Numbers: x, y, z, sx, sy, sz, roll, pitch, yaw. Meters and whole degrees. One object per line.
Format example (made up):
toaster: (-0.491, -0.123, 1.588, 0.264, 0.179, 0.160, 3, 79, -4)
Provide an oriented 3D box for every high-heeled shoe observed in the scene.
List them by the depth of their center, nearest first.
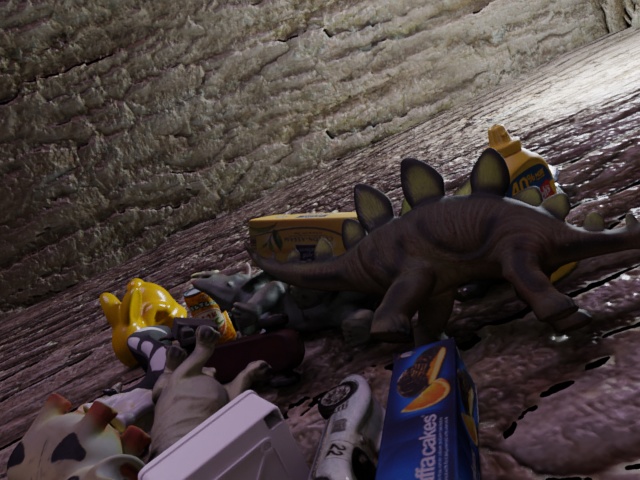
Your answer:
high-heeled shoe: (-0.235, 0.179, 0.870, 0.145, 0.086, 0.249, -20, 18, 6)

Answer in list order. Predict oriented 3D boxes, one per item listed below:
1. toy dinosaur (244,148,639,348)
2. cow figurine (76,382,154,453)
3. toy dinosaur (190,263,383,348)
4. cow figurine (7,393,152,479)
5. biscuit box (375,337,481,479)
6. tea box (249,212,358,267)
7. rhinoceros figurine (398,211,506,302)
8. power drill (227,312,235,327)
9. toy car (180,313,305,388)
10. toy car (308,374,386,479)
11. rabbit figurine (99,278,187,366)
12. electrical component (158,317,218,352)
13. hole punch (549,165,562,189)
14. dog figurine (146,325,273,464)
toy dinosaur: (0.109, 0.017, 0.571, 0.472, 0.105, 0.198, -11, 62, 23)
cow figurine: (-0.261, 0.231, 0.729, 0.167, 0.068, 0.098, -7, 16, 43)
toy dinosaur: (-0.006, 0.082, 0.772, 0.405, 0.131, 0.192, -11, 19, 26)
cow figurine: (-0.211, 0.208, 0.462, 0.195, 0.085, 0.127, -7, 44, 43)
biscuit box: (0.087, 0.155, 0.417, 0.063, 0.059, 0.203, -20, 14, 19)
tea box: (-0.002, -0.002, 0.740, 0.170, 0.068, 0.098, 0, 6, 16)
rhinoceros figurine: (0.167, 0.006, 0.722, 0.112, 0.073, 0.191, -30, 34, -19)
power drill: (-0.087, 0.078, 1.015, 0.207, 0.085, 0.232, -18, 15, -5)
toy car: (-0.106, 0.155, 0.701, 0.202, 0.089, 0.053, -19, -7, 29)
toy car: (0.025, 0.178, 0.407, 0.056, 0.073, 0.202, -24, 13, 20)
rabbit figurine: (-0.350, 0.160, 1.044, 0.122, 0.162, 0.173, -10, 34, 12)
electrical component: (-0.199, 0.143, 0.817, 0.078, 0.045, 0.102, 10, 0, -28)
hole punch: (0.333, -0.094, 0.894, 0.116, 0.092, 0.142, -11, 15, 35)
dog figurine: (-0.151, 0.212, 0.575, 0.172, 0.121, 0.190, -57, 8, 42)
